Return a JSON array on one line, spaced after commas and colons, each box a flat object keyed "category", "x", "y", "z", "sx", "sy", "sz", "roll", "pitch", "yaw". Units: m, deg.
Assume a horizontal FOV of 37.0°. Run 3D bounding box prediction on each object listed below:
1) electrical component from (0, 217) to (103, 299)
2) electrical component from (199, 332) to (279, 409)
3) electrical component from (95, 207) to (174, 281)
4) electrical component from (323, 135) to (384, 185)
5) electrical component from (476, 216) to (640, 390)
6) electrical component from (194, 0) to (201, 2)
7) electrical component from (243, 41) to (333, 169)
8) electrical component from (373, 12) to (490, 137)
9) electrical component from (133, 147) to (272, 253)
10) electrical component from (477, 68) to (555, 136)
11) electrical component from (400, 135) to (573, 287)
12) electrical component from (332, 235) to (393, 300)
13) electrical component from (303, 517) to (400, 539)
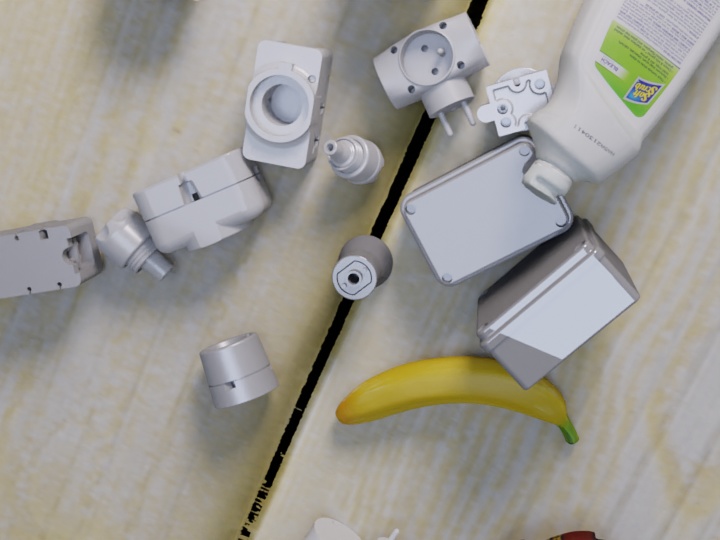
[{"category": "electrical component", "x": -0.263, "y": -0.010, "z": 0.877, "sx": 0.089, "sy": 0.055, "sz": 0.050, "roll": -9, "pitch": 100, "yaw": 10}, {"category": "electrical component", "x": -0.099, "y": 0.080, "z": 0.873, "sx": 0.055, "sy": 0.055, "sz": 0.047, "roll": -18, "pitch": 95, "yaw": 12}, {"category": "electrical component", "x": -0.179, "y": -0.017, "z": 0.870, "sx": 0.062, "sy": 0.043, "sz": 0.043, "roll": 42, "pitch": 105, "yaw": -3}, {"category": "electrical component", "x": -0.008, "y": -0.086, "z": 0.817, "sx": 0.035, "sy": 0.061, "sz": 0.035, "roll": -4, "pitch": 81, "yaw": 27}, {"category": "electrical component", "x": 0.143, "y": 0.022, "z": 0.795, "sx": 0.109, "sy": 0.108, "sz": 0.056, "roll": -42, "pitch": 96, "yaw": 14}, {"category": "electrical component", "x": -0.138, "y": -0.270, "z": 0.799, "sx": 0.079, "sy": 0.063, "sz": 0.121, "roll": 18, "pitch": 104, "yaw": 5}, {"category": "electrical component", "x": -0.056, "y": -0.127, "z": 0.821, "sx": 0.050, "sy": 0.055, "sz": 0.089, "roll": 11, "pitch": 103, "yaw": 6}, {"category": "electrical component", "x": 0.061, "y": -0.139, "z": 0.803, "sx": 0.077, "sy": 0.044, "sz": 0.079, "roll": -24, "pitch": 87, "yaw": 13}, {"category": "electrical component", "x": -0.121, "y": -0.052, "z": 0.848, "sx": 0.095, "sy": 0.053, "sz": 0.059, "roll": -21, "pitch": 98, "yaw": 12}, {"category": "electrical component", "x": 0.120, "y": -0.125, "z": 0.794, "sx": 0.066, "sy": 0.055, "sz": 0.048, "roll": -15, "pitch": 100, "yaw": 11}, {"category": "electrical component", "x": 0.096, "y": -0.045, "z": 0.814, "sx": 0.113, "sy": 0.057, "sz": 0.078, "roll": -27, "pitch": 97, "yaw": 13}, {"category": "electrical component", "x": 0.000, "y": 0.000, "z": 0.834, "sx": 0.044, "sy": 0.065, "sz": 0.044, "roll": 2, "pitch": 102, "yaw": 8}, {"category": "electrical component", "x": 0.020, "y": 0.247, "z": 0.890, "sx": 0.138, "sy": 0.052, "sz": 0.073, "roll": 33, "pitch": 104, "yaw": 1}]
